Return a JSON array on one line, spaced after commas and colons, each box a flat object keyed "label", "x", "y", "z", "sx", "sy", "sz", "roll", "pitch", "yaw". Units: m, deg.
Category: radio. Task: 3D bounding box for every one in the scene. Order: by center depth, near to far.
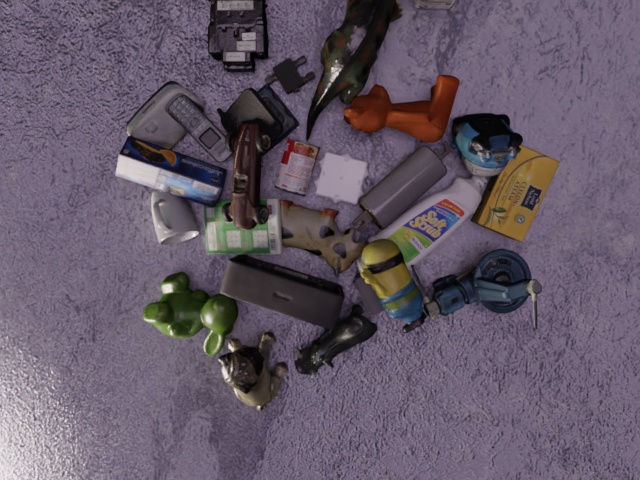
[{"label": "radio", "x": -0.069, "y": 0.097, "z": 1.056, "sx": 0.230, "sy": 0.131, "sz": 0.073, "roll": 19, "pitch": 96, "yaw": 1}]

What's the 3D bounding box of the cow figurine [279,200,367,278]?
[{"label": "cow figurine", "x": -0.002, "y": -0.003, "z": 1.067, "sx": 0.195, "sy": 0.085, "sz": 0.127, "roll": 14, "pitch": 98, "yaw": 4}]

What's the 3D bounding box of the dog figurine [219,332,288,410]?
[{"label": "dog figurine", "x": -0.137, "y": 0.278, "z": 1.048, "sx": 0.121, "sy": 0.190, "sz": 0.172, "roll": -22, "pitch": 96, "yaw": 5}]

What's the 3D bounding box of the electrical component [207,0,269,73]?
[{"label": "electrical component", "x": -0.159, "y": -0.398, "z": 1.050, "sx": 0.115, "sy": 0.058, "sz": 0.134, "roll": 2, "pitch": 96, "yaw": 5}]

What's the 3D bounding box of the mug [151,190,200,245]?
[{"label": "mug", "x": -0.302, "y": -0.053, "z": 1.070, "sx": 0.081, "sy": 0.109, "sz": 0.107, "roll": -23, "pitch": 79, "yaw": 15}]

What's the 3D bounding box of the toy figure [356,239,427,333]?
[{"label": "toy figure", "x": 0.140, "y": 0.082, "z": 1.008, "sx": 0.089, "sy": 0.082, "sz": 0.180, "roll": -35, "pitch": 93, "yaw": -1}]

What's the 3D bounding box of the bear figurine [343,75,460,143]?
[{"label": "bear figurine", "x": 0.148, "y": -0.256, "z": 1.022, "sx": 0.196, "sy": 0.120, "sz": 0.132, "roll": 16, "pitch": 93, "yaw": 6}]

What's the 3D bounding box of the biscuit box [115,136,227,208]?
[{"label": "biscuit box", "x": -0.287, "y": -0.132, "z": 1.048, "sx": 0.203, "sy": 0.063, "sz": 0.059, "roll": 18, "pitch": 134, "yaw": -15}]

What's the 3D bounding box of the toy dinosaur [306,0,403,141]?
[{"label": "toy dinosaur", "x": 0.067, "y": -0.370, "z": 0.975, "sx": 0.131, "sy": 0.192, "sz": 0.404, "roll": 21, "pitch": 95, "yaw": 2}]

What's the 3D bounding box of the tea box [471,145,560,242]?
[{"label": "tea box", "x": 0.378, "y": -0.092, "z": 1.048, "sx": 0.098, "sy": 0.068, "sz": 0.169, "roll": 22, "pitch": 95, "yaw": 1}]

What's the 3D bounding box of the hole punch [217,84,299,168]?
[{"label": "hole punch", "x": -0.118, "y": -0.233, "z": 1.059, "sx": 0.116, "sy": 0.092, "sz": 0.142, "roll": -36, "pitch": 96, "yaw": 35}]

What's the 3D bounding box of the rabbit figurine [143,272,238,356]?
[{"label": "rabbit figurine", "x": -0.234, "y": 0.154, "z": 1.058, "sx": 0.170, "sy": 0.121, "sz": 0.158, "roll": -3, "pitch": 125, "yaw": 27}]

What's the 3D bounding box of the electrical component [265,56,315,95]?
[{"label": "electrical component", "x": -0.061, "y": -0.323, "z": 1.069, "sx": 0.094, "sy": 0.021, "sz": 0.063, "roll": -28, "pitch": 94, "yaw": 5}]

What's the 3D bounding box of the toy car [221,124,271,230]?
[{"label": "toy car", "x": -0.142, "y": -0.119, "z": 1.019, "sx": 0.089, "sy": 0.053, "sz": 0.202, "roll": 8, "pitch": 99, "yaw": 30}]

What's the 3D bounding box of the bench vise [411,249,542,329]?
[{"label": "bench vise", "x": 0.310, "y": 0.088, "z": 0.993, "sx": 0.224, "sy": 0.241, "sz": 0.128, "roll": -12, "pitch": 92, "yaw": -12}]

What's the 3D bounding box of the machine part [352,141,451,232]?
[{"label": "machine part", "x": 0.160, "y": -0.102, "z": 1.045, "sx": 0.243, "sy": 0.079, "sz": 0.079, "roll": -41, "pitch": 92, "yaw": -2}]

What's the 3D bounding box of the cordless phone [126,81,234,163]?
[{"label": "cordless phone", "x": -0.271, "y": -0.204, "z": 1.064, "sx": 0.146, "sy": 0.089, "sz": 0.184, "roll": -44, "pitch": 97, "yaw": 5}]

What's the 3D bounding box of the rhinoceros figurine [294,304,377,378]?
[{"label": "rhinoceros figurine", "x": 0.030, "y": 0.207, "z": 1.070, "sx": 0.190, "sy": 0.112, "sz": 0.073, "roll": -37, "pitch": 98, "yaw": 26}]

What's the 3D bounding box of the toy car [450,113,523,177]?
[{"label": "toy car", "x": 0.313, "y": -0.172, "z": 1.015, "sx": 0.109, "sy": 0.162, "sz": 0.102, "roll": -7, "pitch": 126, "yaw": -4}]
